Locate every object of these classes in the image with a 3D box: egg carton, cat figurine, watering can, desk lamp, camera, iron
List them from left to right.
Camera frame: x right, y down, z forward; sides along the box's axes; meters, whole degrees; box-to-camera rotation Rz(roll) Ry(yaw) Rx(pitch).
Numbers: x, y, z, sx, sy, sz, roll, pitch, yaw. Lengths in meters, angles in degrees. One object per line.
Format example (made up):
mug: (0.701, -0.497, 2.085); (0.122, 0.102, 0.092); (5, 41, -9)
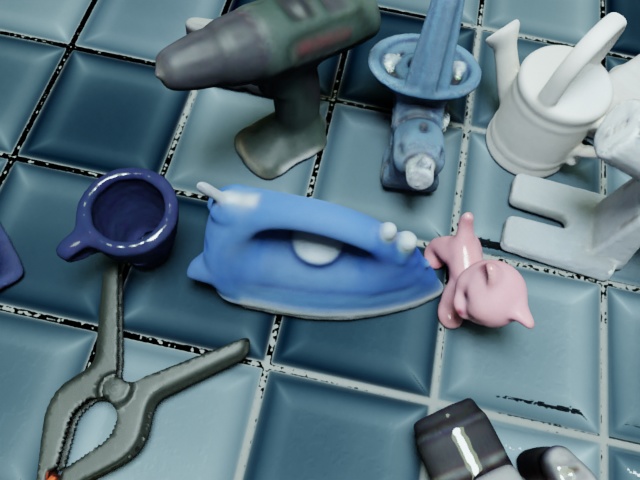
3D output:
iron: (0.005, 0.002, 0.544); (0.258, 0.141, 0.118); (10, 65, 1)
cat figurine: (0.154, 0.035, 0.552); (0.067, 0.118, 0.127); (-9, 66, -7)
camera: (0.151, 0.201, 0.485); (0.143, 0.101, 0.136); (-20, 68, -12)
watering can: (0.246, -0.160, 0.605); (0.172, 0.194, 0.101); (25, 66, 8)
egg carton: (0.379, -0.160, 0.683); (0.150, 0.069, 0.107); (-33, 72, -17)
desk lamp: (0.309, -0.040, 0.544); (0.203, 0.213, 0.118); (16, 65, 4)

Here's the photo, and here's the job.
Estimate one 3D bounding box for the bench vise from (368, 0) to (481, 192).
bench vise: (0.121, -0.161, 0.583); (0.121, 0.220, 0.207); (-10, 66, -8)

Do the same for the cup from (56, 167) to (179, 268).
cup: (-0.188, -0.003, 0.559); (0.118, 0.095, 0.091); (-35, 72, -18)

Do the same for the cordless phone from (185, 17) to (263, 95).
cordless phone: (-0.077, -0.254, 0.631); (0.147, 0.185, 0.094); (7, 65, 0)

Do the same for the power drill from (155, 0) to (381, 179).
power drill: (-0.044, -0.154, 0.575); (0.230, 0.208, 0.075); (-35, 72, -17)

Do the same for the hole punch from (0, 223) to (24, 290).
hole punch: (-0.358, 0.011, 0.543); (0.101, 0.091, 0.108); (-33, 71, -17)
